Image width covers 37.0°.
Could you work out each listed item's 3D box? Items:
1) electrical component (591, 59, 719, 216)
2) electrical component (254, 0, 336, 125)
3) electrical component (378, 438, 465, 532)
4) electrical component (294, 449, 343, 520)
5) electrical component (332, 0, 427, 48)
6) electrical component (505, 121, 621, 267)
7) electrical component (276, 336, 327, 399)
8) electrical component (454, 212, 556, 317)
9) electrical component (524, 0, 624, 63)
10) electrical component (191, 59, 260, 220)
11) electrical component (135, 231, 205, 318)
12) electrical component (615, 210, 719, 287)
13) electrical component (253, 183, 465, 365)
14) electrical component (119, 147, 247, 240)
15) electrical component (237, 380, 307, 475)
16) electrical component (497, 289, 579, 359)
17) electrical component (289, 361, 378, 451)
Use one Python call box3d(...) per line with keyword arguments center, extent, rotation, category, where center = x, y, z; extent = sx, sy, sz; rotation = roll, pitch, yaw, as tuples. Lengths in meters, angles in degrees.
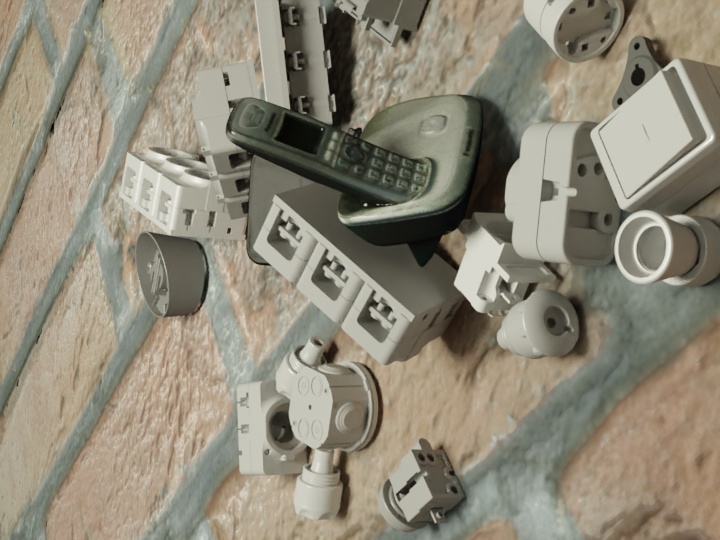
box3d(center=(0.188, -0.077, 0.664), extent=(0.096, 0.061, 0.061), rotation=(-43, 54, 45), category="electrical component")
box3d(center=(-0.060, -0.191, 1.000), extent=(0.079, 0.063, 0.121), rotation=(-140, 43, -84), category="electrical component")
box3d(center=(0.046, 0.178, 0.863), extent=(0.055, 0.048, 0.066), rotation=(-49, 49, 32), category="electrical component")
box3d(center=(-0.036, 0.193, 0.981), extent=(0.043, 0.043, 0.062), rotation=(19, 102, 54), category="electrical component")
box3d(center=(0.003, -0.257, 0.941), extent=(0.121, 0.063, 0.078), rotation=(49, 126, 45), category="electrical component")
box3d(center=(0.140, -0.052, 0.738), extent=(0.059, 0.054, 0.095), rotation=(9, 95, 55), category="electrical component")
box3d(center=(-0.051, 0.090, 1.010), extent=(0.043, 0.043, 0.062), rotation=(57, 130, 40), category="electrical component")
box3d(center=(0.102, -0.004, 0.795), extent=(0.081, 0.042, 0.063), rotation=(54, 134, 48), category="electrical component")
box3d(center=(0.145, -0.178, 0.740), extent=(0.055, 0.055, 0.047), rotation=(-64, 38, 29), category="electrical component")
box3d(center=(-0.120, -0.122, 1.043), extent=(0.150, 0.062, 0.089), rotation=(88, 170, -68), category="electrical component")
box3d(center=(-0.223, 0.006, 1.243), extent=(0.099, 0.064, 0.099), rotation=(-6, 83, 55), category="electrical component")
box3d(center=(0.191, -0.013, 0.660), extent=(0.045, 0.055, 0.045), rotation=(-6, 83, 55), category="electrical component")
box3d(center=(0.000, 0.000, 0.858), extent=(0.150, 0.089, 0.061), rotation=(41, 124, 20), category="electrical component")
box3d(center=(-0.193, -0.087, 1.184), extent=(0.150, 0.089, 0.061), rotation=(32, 113, 51), category="electrical component")
box3d(center=(-0.083, 0.153, 1.045), extent=(0.056, 0.050, 0.089), rotation=(-15, 76, 54), category="electrical component")
box3d(center=(0.122, 0.043, 0.766), extent=(0.062, 0.048, 0.048), rotation=(-30, 64, 59), category="electrical component")
box3d(center=(-0.024, 0.122, 0.961), extent=(0.080, 0.051, 0.080), rotation=(-6, 82, 55), category="electrical component")
